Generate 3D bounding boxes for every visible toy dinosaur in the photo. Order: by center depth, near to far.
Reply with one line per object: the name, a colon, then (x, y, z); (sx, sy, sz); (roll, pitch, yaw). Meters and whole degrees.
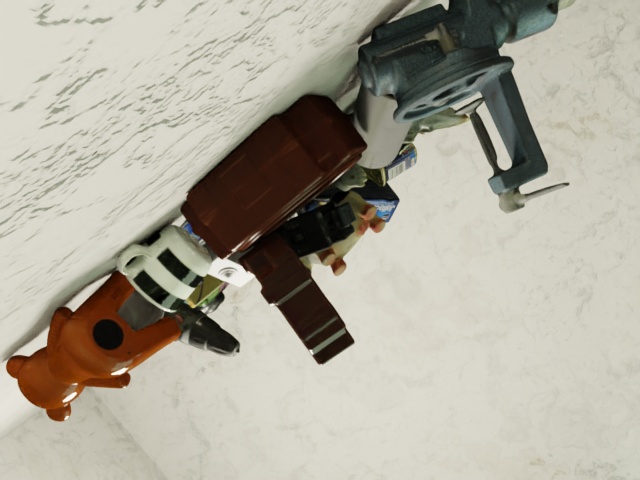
toy dinosaur: (0.048, -0.148, 0.880); (0.405, 0.131, 0.192); (-32, -179, -4)

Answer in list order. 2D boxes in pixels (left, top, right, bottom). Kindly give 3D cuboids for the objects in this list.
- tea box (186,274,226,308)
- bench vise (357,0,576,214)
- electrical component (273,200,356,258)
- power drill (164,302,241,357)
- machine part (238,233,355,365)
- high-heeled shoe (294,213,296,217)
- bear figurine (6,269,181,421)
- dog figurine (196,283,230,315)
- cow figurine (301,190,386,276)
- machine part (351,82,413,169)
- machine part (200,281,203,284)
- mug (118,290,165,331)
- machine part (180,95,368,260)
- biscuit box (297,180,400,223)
tea box: (-0.219, 0.059, 0.914); (0.068, 0.098, 0.169); (-40, -179, -16)
bench vise: (0.162, -0.148, 0.518); (0.224, 0.240, 0.129); (-22, 178, -14)
electrical component: (-0.016, -0.012, 0.774); (0.134, 0.058, 0.115); (-21, -174, 17)
power drill: (-0.279, 0.160, 0.937); (0.207, 0.232, 0.085); (-20, 131, -55)
machine part: (-0.030, 0.072, 0.652); (0.056, 0.179, 0.179); (-37, -178, -7)
high-heeled shoe: (-0.060, -0.113, 1.067); (0.145, 0.086, 0.249); (-67, -163, 6)
bear figurine: (-0.289, 0.140, 0.670); (0.196, 0.120, 0.132); (-35, -172, 38)
dog figurine: (-0.215, 0.049, 1.222); (0.219, 0.108, 0.192); (-42, -162, 15)
cow figurine: (-0.002, -0.003, 0.882); (0.195, 0.127, 0.085); (-47, 140, 2)
machine part: (0.079, -0.158, 0.669); (0.079, 0.079, 0.243); (-39, 170, -17)
machine part: (-0.203, 0.033, 0.755); (0.039, 0.084, 0.139); (-9, 179, 10)
mug: (-0.268, 0.087, 0.774); (0.109, 0.080, 0.107); (-46, -163, -29)
machine part: (-0.047, -0.072, 0.630); (0.201, 0.087, 0.201); (-38, -176, 18)
biscuit box: (0.049, -0.070, 0.975); (0.202, 0.063, 0.059); (-2, 133, -34)
